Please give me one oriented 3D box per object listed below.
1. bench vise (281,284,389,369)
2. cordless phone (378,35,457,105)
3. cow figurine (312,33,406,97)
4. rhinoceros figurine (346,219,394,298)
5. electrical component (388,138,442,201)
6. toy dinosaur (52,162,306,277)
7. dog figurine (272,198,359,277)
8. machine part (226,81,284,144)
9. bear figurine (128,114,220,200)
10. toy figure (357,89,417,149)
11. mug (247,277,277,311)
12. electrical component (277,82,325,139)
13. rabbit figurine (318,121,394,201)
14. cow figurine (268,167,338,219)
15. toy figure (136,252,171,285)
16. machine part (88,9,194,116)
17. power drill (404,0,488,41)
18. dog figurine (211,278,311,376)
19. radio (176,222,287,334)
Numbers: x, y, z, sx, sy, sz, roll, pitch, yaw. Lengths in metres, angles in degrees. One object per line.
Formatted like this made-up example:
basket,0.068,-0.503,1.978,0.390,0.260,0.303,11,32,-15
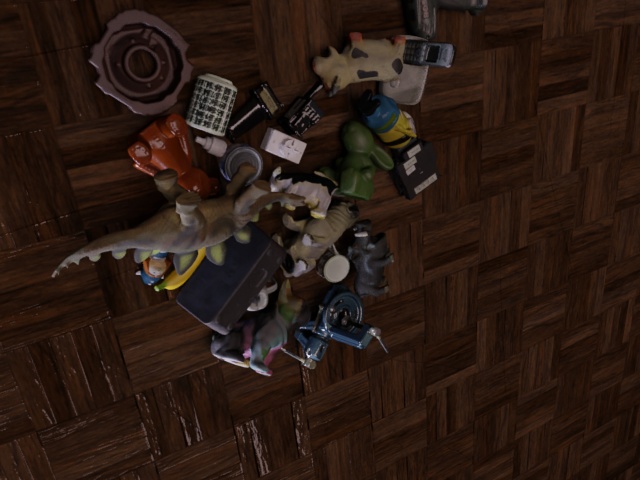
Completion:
bench vise,0.044,0.212,1.268,0.128,0.241,0.223,49,66,-30
cordless phone,0.218,-0.361,1.162,0.089,0.184,0.146,0,109,-34
cow figurine,0.080,-0.367,1.133,0.195,0.085,0.127,-1,100,-9
rhinoceros figurine,0.116,0.043,1.269,0.112,0.073,0.190,-1,110,1
electrical component,0.227,-0.183,1.313,0.115,0.058,0.134,-35,122,-15
toy dinosaur,-0.245,-0.027,0.986,0.471,0.105,0.198,-10,136,-22
dog figurine,0.000,-0.003,1.242,0.190,0.121,0.172,-18,152,-41
machine part,-0.140,-0.254,1.092,0.139,0.039,0.084,-46,132,-9
bear figurine,-0.268,-0.132,1.014,0.120,0.132,0.195,-39,117,-13
toy figure,0.146,-0.268,1.205,0.180,0.089,0.082,18,60,-48
mug,-0.146,0.112,1.188,0.109,0.107,0.080,-6,113,-25
electrical component,-0.029,-0.272,1.125,0.119,0.075,0.047,-49,123,-7
rabbit figurine,0.090,-0.178,1.207,0.159,0.121,0.170,8,90,-35
cow figurine,-0.051,-0.113,1.144,0.167,0.068,0.098,21,84,7
toy figure,-0.328,0.024,1.083,0.064,0.058,0.154,16,104,-6
machine part,-0.318,-0.314,0.956,0.179,0.056,0.179,-10,112,-26
power drill,0.273,-0.564,1.177,0.207,0.086,0.231,-18,118,-27
dog figurine,-0.129,0.190,1.230,0.108,0.192,0.219,75,35,-65
radio,-0.182,0.073,1.121,0.229,0.131,0.073,-54,141,-5
